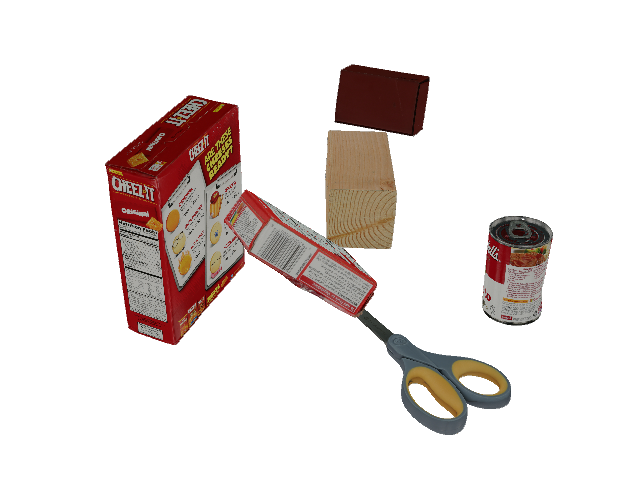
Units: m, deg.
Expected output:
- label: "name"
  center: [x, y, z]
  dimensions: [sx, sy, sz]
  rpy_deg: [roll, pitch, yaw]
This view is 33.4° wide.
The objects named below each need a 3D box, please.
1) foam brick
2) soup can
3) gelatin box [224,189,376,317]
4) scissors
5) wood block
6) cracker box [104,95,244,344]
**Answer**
- label: "foam brick"
  center: [0.058, -0.132, 1.002]
  dimensions: [0.078, 0.051, 0.053]
  rpy_deg: [12, 17, 14]
- label: "soup can"
  center: [0.214, 0.033, 1.168]
  dimensions: [0.068, 0.102, 0.068]
  rpy_deg: [0, 30, 0]
- label: "gelatin box"
  center: [-0.013, 0.008, 0.692]
  dimensions: [0.089, 0.030, 0.073]
  rpy_deg: [32, 5, -23]
- label: "scissors"
  center: [0.086, 0.090, 0.879]
  dimensions: [0.096, 0.016, 0.202]
  rpy_deg: [-5, 30, -15]
- label: "wood block"
  center: [0.054, -0.076, 1.515]
  dimensions: [0.091, 0.090, 0.206]
  rpy_deg: [2, 28, -2]
- label: "cracker box"
  center: [-0.150, -0.023, 1.142]
  dimensions: [0.072, 0.214, 0.164]
  rpy_deg: [14, 38, 20]
